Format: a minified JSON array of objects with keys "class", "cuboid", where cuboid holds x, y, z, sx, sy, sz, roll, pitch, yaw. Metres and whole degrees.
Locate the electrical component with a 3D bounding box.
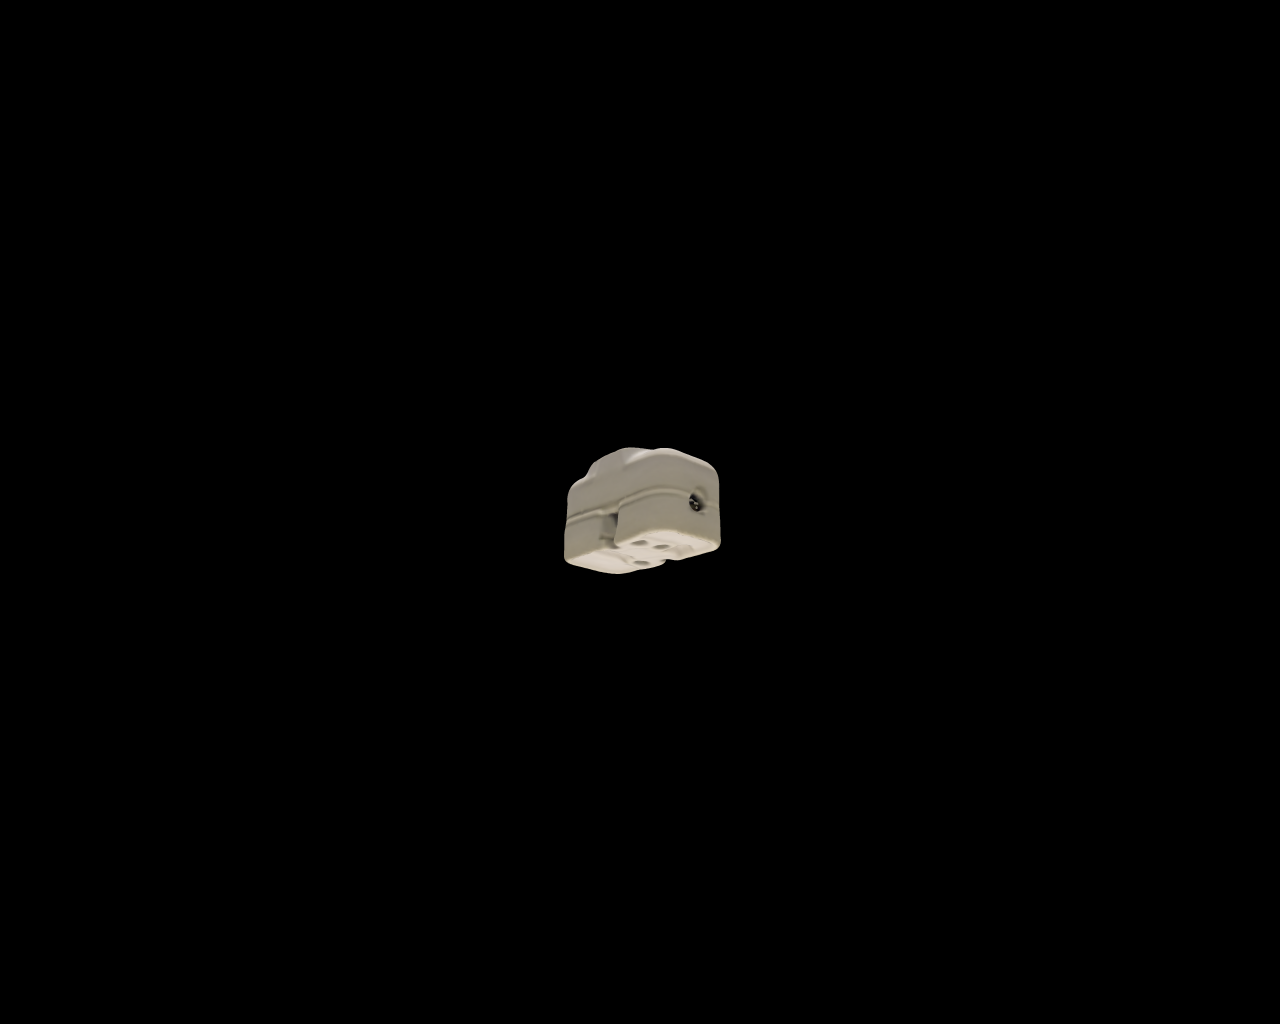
[{"class":"electrical component","cuboid":[0.001,-0.003,0.650,0.054,0.059,0.095,18,-26,-41]}]
